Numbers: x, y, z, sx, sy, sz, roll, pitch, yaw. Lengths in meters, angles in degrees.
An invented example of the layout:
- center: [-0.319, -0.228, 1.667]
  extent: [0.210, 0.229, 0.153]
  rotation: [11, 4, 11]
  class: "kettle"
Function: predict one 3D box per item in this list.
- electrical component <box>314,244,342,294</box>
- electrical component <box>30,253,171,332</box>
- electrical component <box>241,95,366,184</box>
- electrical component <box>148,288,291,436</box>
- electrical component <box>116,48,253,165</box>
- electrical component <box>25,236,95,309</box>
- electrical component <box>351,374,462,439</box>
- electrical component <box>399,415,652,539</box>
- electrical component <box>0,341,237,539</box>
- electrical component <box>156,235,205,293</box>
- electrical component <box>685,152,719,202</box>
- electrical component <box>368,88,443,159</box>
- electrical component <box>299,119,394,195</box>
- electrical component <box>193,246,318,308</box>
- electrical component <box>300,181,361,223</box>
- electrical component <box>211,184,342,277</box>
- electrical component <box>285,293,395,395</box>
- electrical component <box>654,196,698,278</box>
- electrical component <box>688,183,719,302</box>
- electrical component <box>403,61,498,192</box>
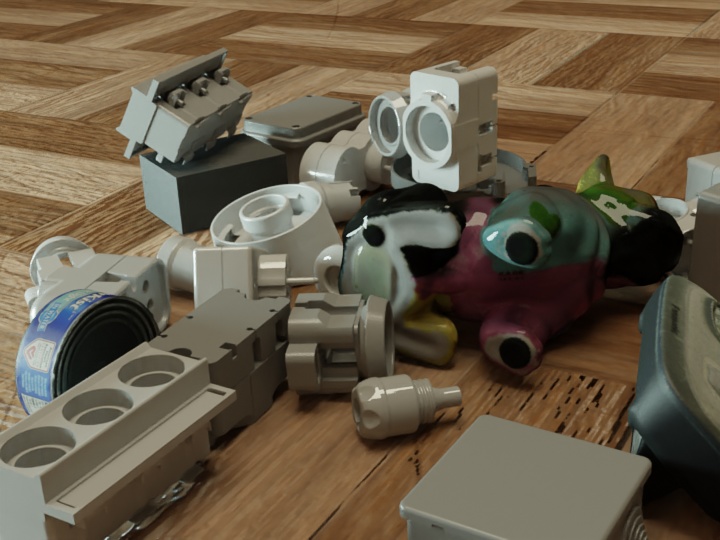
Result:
- center: [0.000, 0.000, 0.777]
  extent: [0.048, 0.048, 0.062]
  rotation: [12, 20, 30]
  class: "electrical component"
- center: [-0.174, 0.028, 0.717]
  extent: [0.059, 0.053, 0.095]
  rotation: [5, 25, 16]
  class: "electrical component"
- center: [-0.054, -0.129, 1.059]
  extent: [0.078, 0.057, 0.113]
  rotation: [15, 29, 34]
  class: "electrical component"
- center: [-0.081, 0.056, 0.640]
  extent: [0.050, 0.055, 0.089]
  rotation: [9, 26, 25]
  class: "electrical component"
- center: [-0.150, -0.142, 0.949]
  extent: [0.063, 0.078, 0.121]
  rotation: [34, 32, 6]
  class: "electrical component"
- center: [-0.213, 0.006, 0.784]
  extent: [0.066, 0.048, 0.055]
  rotation: [-13, 33, -21]
  class: "electrical component"
- center: [0.028, 0.076, 0.612]
  extent: [0.061, 0.035, 0.035]
  rotation: [-7, 24, -15]
  class: "electrical component"
- center: [0.077, 0.117, 0.494]
  extent: [0.100, 0.048, 0.100]
  rotation: [12, 28, 29]
  class: "electrical component"
- center: [-0.130, 0.094, 0.550]
  extent: [0.079, 0.063, 0.121]
  rotation: [11, 27, 29]
  class: "electrical component"
- center: [-0.122, -0.001, 0.798]
  extent: [0.046, 0.040, 0.040]
  rotation: [17, 30, 26]
  class: "electrical component"
- center: [0.316, -0.061, 0.859]
  extent: [0.096, 0.061, 0.061]
  rotation: [-13, 25, -22]
  class: "electrical component"
- center: [0.044, -0.127, 0.923]
  extent: [0.057, 0.058, 0.078]
  rotation: [-12, 25, -28]
  class: "electrical component"
- center: [0.012, -0.099, 0.988]
  extent: [0.074, 0.052, 0.138]
  rotation: [12, 27, 30]
  class: "electrical component"
- center: [-0.066, 0.008, 0.724]
  extent: [0.076, 0.047, 0.083]
  rotation: [-2, 0, 3]
  class: "electrical component"
- center: [-0.028, -0.057, 0.915]
  extent: [0.046, 0.040, 0.040]
  rotation: [-9, 24, -27]
  class: "electrical component"
- center: [-0.065, -0.023, 0.840]
  extent: [0.099, 0.064, 0.099]
  rotation: [-12, 30, 7]
  class: "electrical component"
- center: [-0.010, 0.044, 0.660]
  extent: [0.057, 0.058, 0.078]
  rotation: [-2, 24, 9]
  class: "electrical component"
- center: [0.245, -0.032, 0.811]
  extent: [0.079, 0.044, 0.077]
  rotation: [-22, 27, -9]
  class: "electrical component"
- center: [0.269, -0.023, 0.734]
  extent: [0.062, 0.096, 0.061]
  rotation: [-22, 33, -37]
  class: "electrical component"
- center: [0.071, -0.112, 0.844]
  extent: [0.056, 0.089, 0.050]
  rotation: [-23, 31, -39]
  class: "electrical component"
